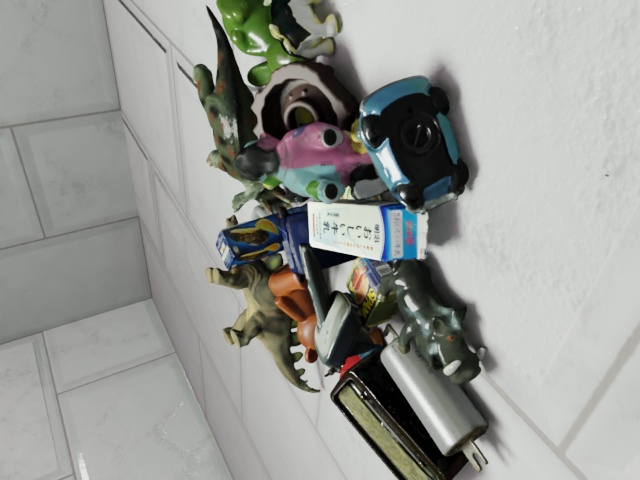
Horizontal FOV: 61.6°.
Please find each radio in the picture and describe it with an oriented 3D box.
[{"bbox_3d":[0.125,0.295,0.861,0.230,0.073,0.131,45,145,21],"label":"radio"}]

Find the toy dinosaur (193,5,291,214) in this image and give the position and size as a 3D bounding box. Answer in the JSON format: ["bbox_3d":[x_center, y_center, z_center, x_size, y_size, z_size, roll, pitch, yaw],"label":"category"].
[{"bbox_3d":[-0.155,-0.208,1.010,0.192,0.131,0.404,47,156,45],"label":"toy dinosaur"}]

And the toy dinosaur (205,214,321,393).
[{"bbox_3d":[-0.111,0.159,1.160,0.105,0.198,0.470,23,131,60],"label":"toy dinosaur"}]

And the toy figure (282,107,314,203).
[{"bbox_3d":[-0.045,-0.161,0.975,0.082,0.089,0.179,3,125,20],"label":"toy figure"}]

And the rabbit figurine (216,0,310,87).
[{"bbox_3d":[-0.092,-0.336,0.930,0.170,0.121,0.159,50,153,13],"label":"rabbit figurine"}]

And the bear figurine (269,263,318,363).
[{"bbox_3d":[-0.015,0.134,1.057,0.132,0.120,0.195,-24,99,40],"label":"bear figurine"}]

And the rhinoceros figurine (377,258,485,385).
[{"bbox_3d":[0.157,0.111,0.750,0.112,0.073,0.190,-53,55,47],"label":"rhinoceros figurine"}]

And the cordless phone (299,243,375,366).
[{"bbox_3d":[0.011,0.095,0.864,0.147,0.089,0.184,-130,21,-79],"label":"cordless phone"}]

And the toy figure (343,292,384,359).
[{"bbox_3d":[0.073,0.166,0.961,0.154,0.058,0.064,57,160,21],"label":"toy figure"}]

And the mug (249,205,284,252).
[{"bbox_3d":[-0.093,-0.030,1.142,0.107,0.081,0.109,43,171,32],"label":"mug"}]

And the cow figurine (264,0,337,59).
[{"bbox_3d":[-0.046,-0.358,0.839,0.167,0.098,0.068,64,159,18],"label":"cow figurine"}]

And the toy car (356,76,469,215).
[{"bbox_3d":[0.114,-0.115,0.675,0.161,0.109,0.103,64,178,-6],"label":"toy car"}]

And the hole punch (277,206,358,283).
[{"bbox_3d":[-0.002,-0.003,0.953,0.092,0.116,0.142,-3,102,56],"label":"hole punch"}]

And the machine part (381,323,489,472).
[{"bbox_3d":[0.164,0.220,0.786,0.243,0.079,0.079,57,150,34],"label":"machine part"}]

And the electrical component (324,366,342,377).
[{"bbox_3d":[0.032,0.220,1.050,0.045,0.078,0.102,46,144,36],"label":"electrical component"}]

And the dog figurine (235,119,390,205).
[{"bbox_3d":[-0.013,-0.117,0.788,0.219,0.191,0.108,13,111,53],"label":"dog figurine"}]

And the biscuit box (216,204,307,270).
[{"bbox_3d":[-0.090,-0.010,1.012,0.059,0.203,0.062,60,150,17],"label":"biscuit box"}]

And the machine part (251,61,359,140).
[{"bbox_3d":[-0.022,-0.191,0.851,0.180,0.056,0.179,13,120,23],"label":"machine part"}]
